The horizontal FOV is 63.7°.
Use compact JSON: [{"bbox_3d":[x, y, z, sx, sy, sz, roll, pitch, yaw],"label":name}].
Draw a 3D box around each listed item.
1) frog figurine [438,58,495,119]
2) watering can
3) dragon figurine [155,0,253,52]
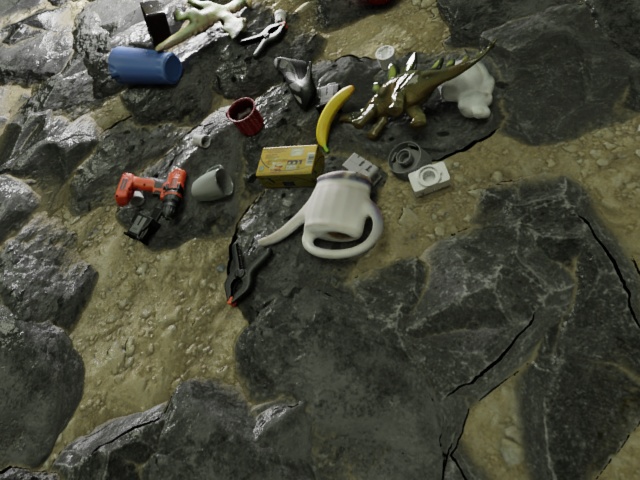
[{"bbox_3d":[0.375,-0.381,1.311,0.137,0.119,0.163,-1,48,0],"label":"frog figurine"},{"bbox_3d":[0.004,-0.065,1.284,0.347,0.102,0.228,3,68,31],"label":"watering can"},{"bbox_3d":[-0.376,-0.766,1.820,0.244,0.119,0.418,17,61,20],"label":"dragon figurine"}]
